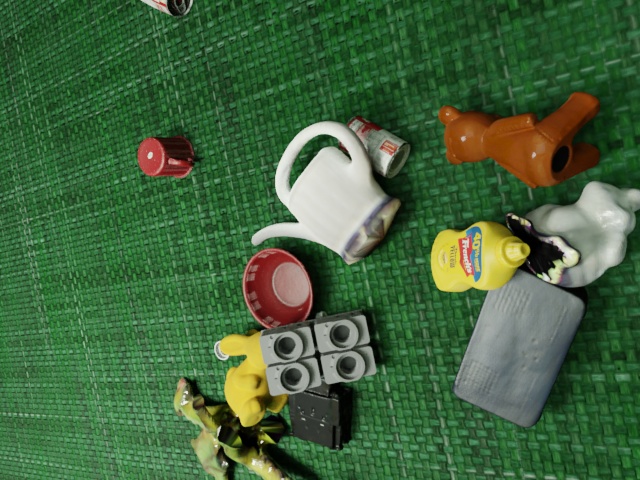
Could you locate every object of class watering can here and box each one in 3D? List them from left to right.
[{"bbox_3d":[0.003,-0.045,0.904,0.226,0.106,0.340,43,134,11],"label":"watering can"}]

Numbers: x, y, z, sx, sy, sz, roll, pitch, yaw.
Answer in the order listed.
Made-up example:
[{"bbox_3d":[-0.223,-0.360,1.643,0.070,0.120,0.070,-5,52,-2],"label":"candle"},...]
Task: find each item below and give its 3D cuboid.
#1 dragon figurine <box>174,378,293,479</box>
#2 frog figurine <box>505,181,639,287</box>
[{"bbox_3d":[-0.181,0.445,1.086,0.415,0.123,0.237,46,133,20],"label":"dragon figurine"},{"bbox_3d":[0.356,-0.014,0.703,0.138,0.160,0.121,28,140,65],"label":"frog figurine"}]
